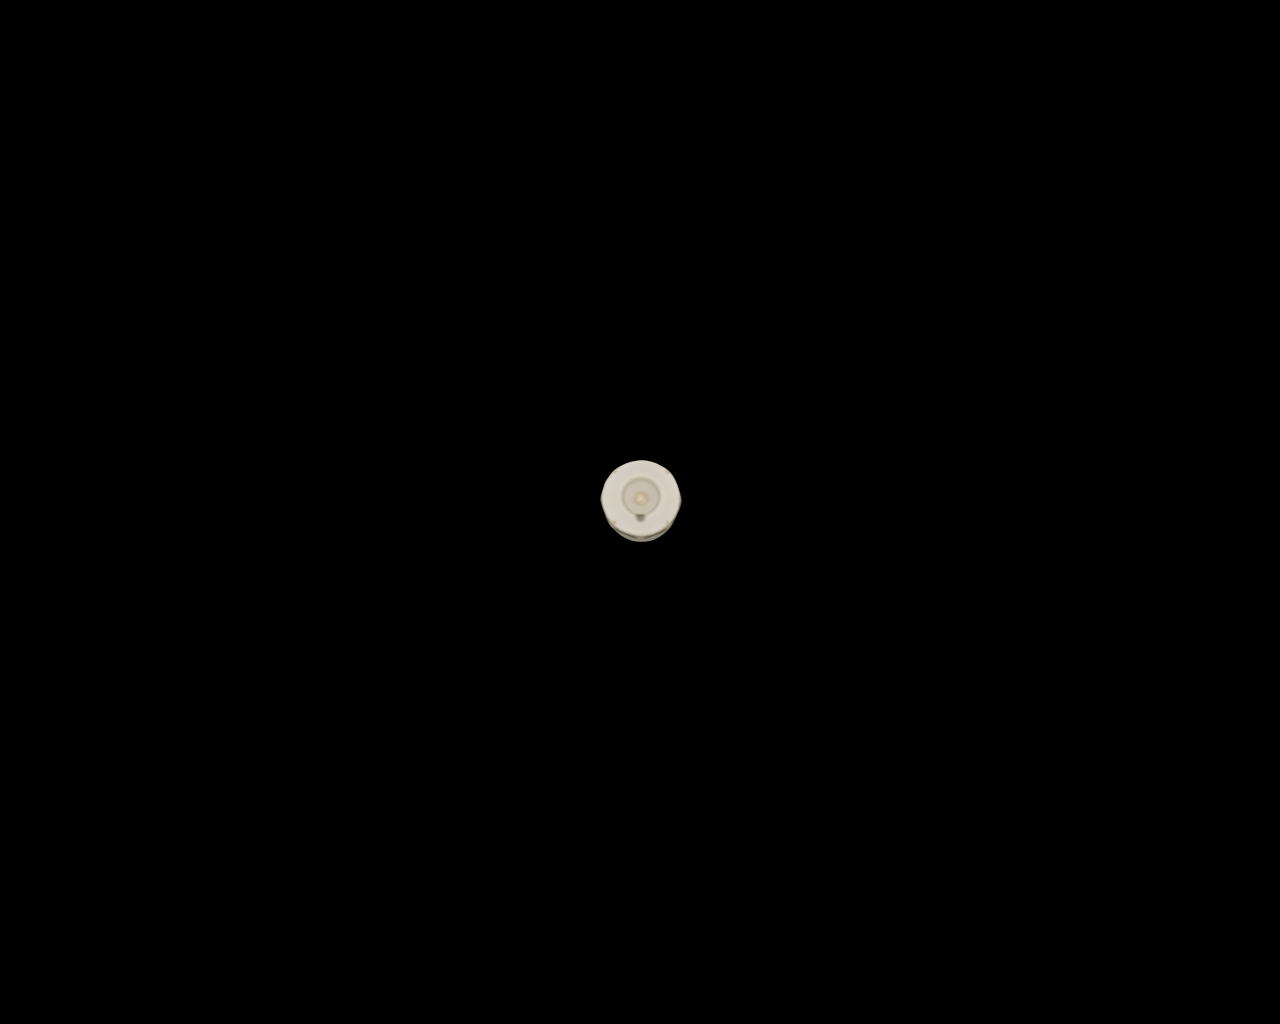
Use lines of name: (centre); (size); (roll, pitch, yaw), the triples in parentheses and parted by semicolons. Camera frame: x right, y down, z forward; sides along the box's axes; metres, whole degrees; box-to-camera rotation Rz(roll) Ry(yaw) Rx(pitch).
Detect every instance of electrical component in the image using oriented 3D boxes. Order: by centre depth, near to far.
electrical component: (0.001, -0.003, 0.650); (0.048, 0.048, 0.062); (0, -13, 0)
